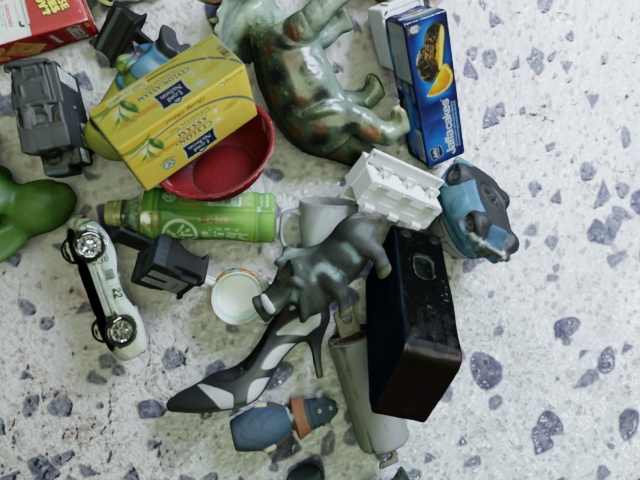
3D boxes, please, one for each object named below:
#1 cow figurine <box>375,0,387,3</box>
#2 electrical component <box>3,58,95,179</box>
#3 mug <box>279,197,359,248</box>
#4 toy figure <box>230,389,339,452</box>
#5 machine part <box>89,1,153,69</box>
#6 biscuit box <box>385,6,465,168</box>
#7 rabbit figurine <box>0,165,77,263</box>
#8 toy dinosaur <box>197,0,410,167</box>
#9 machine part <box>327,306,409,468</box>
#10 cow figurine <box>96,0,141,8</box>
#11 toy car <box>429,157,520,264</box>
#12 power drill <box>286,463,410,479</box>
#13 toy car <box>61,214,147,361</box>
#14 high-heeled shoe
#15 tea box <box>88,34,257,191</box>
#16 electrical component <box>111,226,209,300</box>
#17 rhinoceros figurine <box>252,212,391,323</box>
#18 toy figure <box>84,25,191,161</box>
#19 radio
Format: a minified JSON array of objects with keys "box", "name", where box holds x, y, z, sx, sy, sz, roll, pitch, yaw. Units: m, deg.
[{"box":[0.108,-0.372,0.711,0.195,0.127,0.085,-12,93,-10],"name":"cow figurine"},{"box":[-0.329,-0.145,0.667,0.058,0.115,0.134,-11,94,-6],"name":"electrical component"},{"box":[-0.002,-0.002,0.744,0.109,0.081,0.107,-2,102,-16],"name":"mug"},{"box":[-0.050,0.256,0.766,0.154,0.058,0.064,-12,101,-13],"name":"toy figure"},{"box":[-0.227,-0.241,0.707,0.139,0.039,0.084,39,107,-13],"name":"machine part"},{"box":[0.144,-0.202,0.722,0.063,0.059,0.202,-23,123,-7],"name":"biscuit box"},{"box":[-0.400,-0.046,0.667,0.170,0.121,0.159,18,95,-24],"name":"rabbit figurine"},{"box":[-0.012,-0.198,0.716,0.192,0.131,0.404,-27,102,7],"name":"toy dinosaur"},{"box":[0.071,0.211,0.770,0.079,0.079,0.243,-18,96,-7],"name":"machine part"},{"box":[-0.271,-0.389,0.686,0.098,0.068,0.167,-20,96,-1],"name":"cow figurine"},{"box":[0.206,-0.028,0.757,0.109,0.103,0.162,25,45,-29],"name":"toy car"},{"box":[0.049,0.431,0.787,0.207,0.086,0.232,-14,93,0],"name":"power drill"},{"box":[-0.284,0.062,0.706,0.056,0.074,0.201,-22,98,-37],"name":"toy car"},{"box":[-0.102,0.146,0.744,0.249,0.086,0.145,-13,87,-8],"name":"high-heeled shoe"},{"box":[-0.164,-0.146,0.625,0.169,0.098,0.068,-39,70,-11],"name":"tea box"},{"box":[-0.212,0.028,0.696,0.119,0.075,0.048,30,48,-34],"name":"electrical component"},{"box":[0.000,0.043,0.687,0.190,0.073,0.112,-39,113,11],"name":"rhinoceros figurine"},{"box":[-0.229,-0.177,0.669,0.082,0.089,0.180,45,117,-9],"name":"toy figure"},{"box":[0.111,0.095,0.681,0.073,0.230,0.131,12,130,-9],"name":"radio"}]
